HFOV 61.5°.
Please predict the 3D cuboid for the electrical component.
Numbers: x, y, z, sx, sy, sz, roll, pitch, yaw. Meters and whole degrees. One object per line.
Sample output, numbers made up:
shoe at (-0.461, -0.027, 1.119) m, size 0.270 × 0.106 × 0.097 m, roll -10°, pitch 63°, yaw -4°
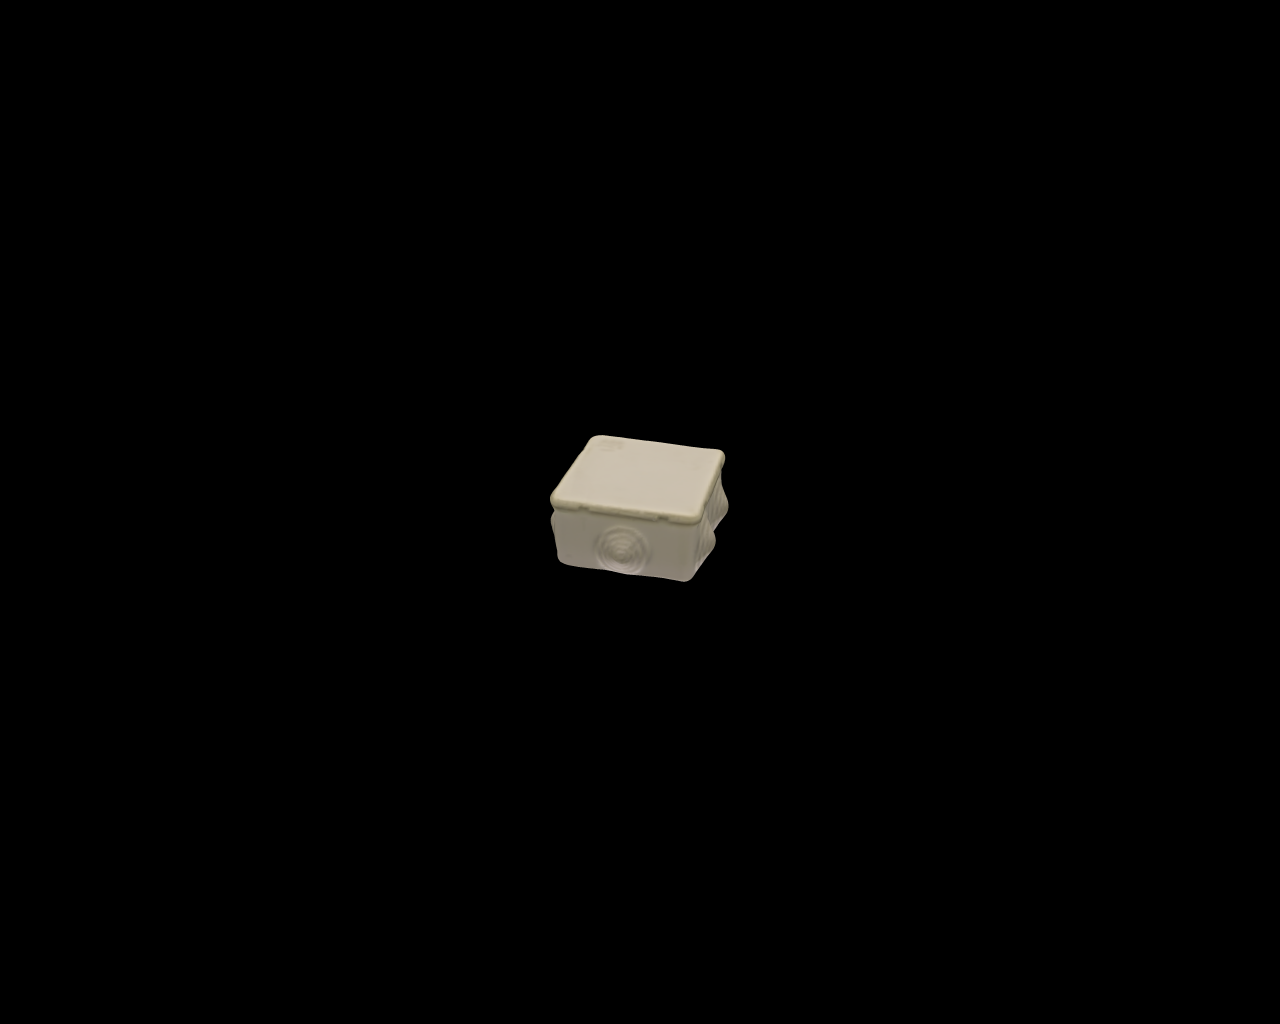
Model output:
electrical component at (0.001, -0.003, 0.650) m, size 0.100 × 0.048 × 0.100 m, roll 8°, pitch 31°, yaw 13°
